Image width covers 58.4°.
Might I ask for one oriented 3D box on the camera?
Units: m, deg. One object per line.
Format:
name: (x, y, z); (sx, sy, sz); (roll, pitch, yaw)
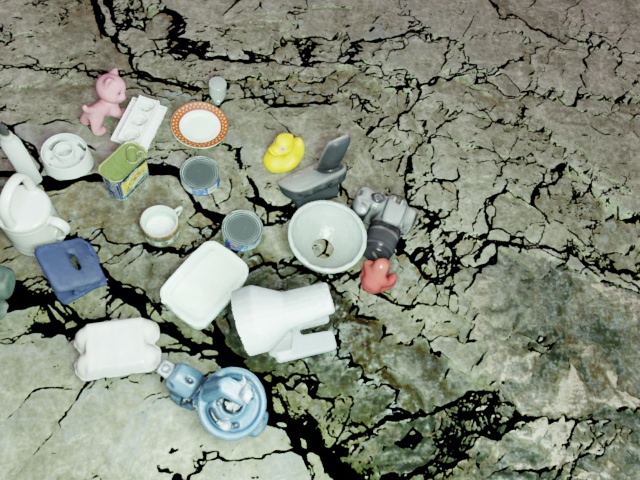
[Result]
camera: (0.126, -0.031, 1.231); (0.143, 0.101, 0.137); (22, 62, 1)

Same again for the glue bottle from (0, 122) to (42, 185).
glue bottle: (-0.601, -0.177, 1.126); (0.037, 0.173, 0.078); (-36, 75, -23)

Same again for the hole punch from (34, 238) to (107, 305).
hole punch: (-0.471, 0.049, 1.086); (0.101, 0.091, 0.108); (-30, 73, -22)

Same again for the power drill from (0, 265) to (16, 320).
power drill: (-0.631, 0.086, 0.973); (0.230, 0.208, 0.075); (2, 64, -9)

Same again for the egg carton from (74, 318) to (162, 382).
egg carton: (-0.368, 0.198, 1.045); (0.150, 0.069, 0.107); (-7, 66, -14)

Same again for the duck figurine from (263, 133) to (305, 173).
duck figurine: (-0.078, -0.208, 1.288); (0.105, 0.086, 0.077); (-35, 75, -23)

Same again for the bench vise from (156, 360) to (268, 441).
bench vise: (-0.183, 0.265, 0.962); (0.207, 0.219, 0.121); (11, 63, -5)

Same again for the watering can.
watering can: (-0.556, -0.053, 1.062); (0.173, 0.194, 0.101); (-1, 64, -11)

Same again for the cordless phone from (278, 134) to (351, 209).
cordless phone: (-0.008, -0.156, 1.219); (0.148, 0.185, 0.094); (-30, 73, -22)

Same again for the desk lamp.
desk lamp: (-0.061, 0.145, 1.047); (0.203, 0.213, 0.118); (-11, 66, -15)

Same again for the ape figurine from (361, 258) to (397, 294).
ape figurine: (0.122, 0.068, 1.187); (0.076, 0.092, 0.077); (-38, 76, -24)

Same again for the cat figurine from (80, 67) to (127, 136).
cat figurine: (-0.468, -0.310, 1.247); (0.067, 0.117, 0.128); (35, 63, 8)

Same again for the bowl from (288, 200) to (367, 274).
bowl: (0.011, 0.004, 1.207); (0.167, 0.074, 0.167); (4, 64, -8)
